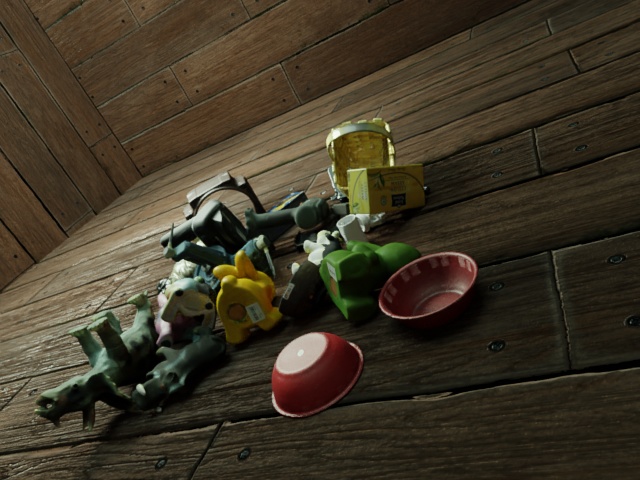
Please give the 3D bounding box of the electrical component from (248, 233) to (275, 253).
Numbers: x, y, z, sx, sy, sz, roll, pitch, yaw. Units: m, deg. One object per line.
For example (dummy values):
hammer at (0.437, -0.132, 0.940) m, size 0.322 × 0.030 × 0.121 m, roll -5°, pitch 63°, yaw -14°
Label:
electrical component at (-0.199, 0.041, 1.381) m, size 0.134 × 0.058 × 0.115 m, roll -9°, pitch 27°, yaw 41°

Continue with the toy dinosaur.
toy dinosaur at (-0.398, 0.230, 1.107) m, size 0.131 × 0.192 × 0.405 m, roll -20°, pitch 7°, yaw 15°

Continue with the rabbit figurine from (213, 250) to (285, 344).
rabbit figurine at (-0.147, 0.109, 1.086) m, size 0.122 × 0.162 × 0.173 m, roll -35°, pitch 2°, yaw 18°

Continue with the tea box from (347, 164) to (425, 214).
tea box at (0.145, -0.111, 1.156) m, size 0.169 × 0.098 × 0.068 m, roll -12°, pitch 9°, yaw -37°

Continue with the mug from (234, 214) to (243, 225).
mug at (-0.261, -0.033, 1.420) m, size 0.109 × 0.080 × 0.107 m, roll -33°, pitch 28°, yaw -3°

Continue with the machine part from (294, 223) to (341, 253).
machine part at (-0.003, -0.004, 1.269) m, size 0.139 × 0.039 × 0.084 m, roll -10°, pitch 34°, yaw 37°

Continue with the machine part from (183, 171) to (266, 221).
machine part at (-0.265, -0.073, 1.513) m, size 0.201 × 0.201 × 0.087 m, roll -30°, pitch 26°, yaw -3°

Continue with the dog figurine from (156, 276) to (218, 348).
dog figurine at (-0.294, 0.143, 1.149) m, size 0.108 × 0.191 × 0.219 m, roll 11°, pitch 12°, yaw -22°

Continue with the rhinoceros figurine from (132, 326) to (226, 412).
rhinoceros figurine at (-0.260, 0.245, 1.008) m, size 0.190 × 0.073 × 0.112 m, roll -34°, pitch 33°, yaw -16°

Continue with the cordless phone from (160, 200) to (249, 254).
cordless phone at (-0.278, 0.002, 1.298) m, size 0.184 × 0.146 × 0.089 m, roll -28°, pitch 40°, yaw 12°

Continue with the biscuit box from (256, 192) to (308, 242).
biscuit box at (-0.116, -0.055, 1.481) m, size 0.203 × 0.062 × 0.059 m, roll -40°, pitch 24°, yaw -27°

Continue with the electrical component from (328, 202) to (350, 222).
electrical component at (0.066, -0.069, 1.322) m, size 0.078 × 0.045 × 0.102 m, roll -10°, pitch 8°, yaw -42°

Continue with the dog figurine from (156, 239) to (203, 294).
dog figurine at (-0.328, 0.088, 1.402) m, size 0.172 × 0.121 × 0.191 m, roll -30°, pitch 32°, yaw 24°

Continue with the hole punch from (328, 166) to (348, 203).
hole punch at (0.093, -0.149, 1.421) m, size 0.142 × 0.092 × 0.116 m, roll -21°, pitch 59°, yaw 8°

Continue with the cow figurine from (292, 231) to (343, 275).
cow figurine at (0.014, 0.031, 1.130) m, size 0.098 × 0.068 × 0.167 m, roll -10°, pitch 32°, yaw 28°

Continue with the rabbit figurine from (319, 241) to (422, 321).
rabbit figurine at (0.096, 0.058, 0.962) m, size 0.170 × 0.121 × 0.159 m, roll -16°, pitch 12°, yaw -16°

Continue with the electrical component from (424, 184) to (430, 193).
electrical component at (0.213, -0.111, 1.258) m, size 0.063 × 0.021 × 0.094 m, roll -39°, pitch 25°, yaw -22°

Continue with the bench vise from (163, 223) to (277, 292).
bench vise at (-0.230, 0.049, 1.205) m, size 0.224 × 0.240 × 0.129 m, roll -29°, pitch 53°, yaw 34°

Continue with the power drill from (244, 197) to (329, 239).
power drill at (-0.079, -0.058, 1.342) m, size 0.207 × 0.085 × 0.232 m, roll -4°, pitch 10°, yaw 1°
